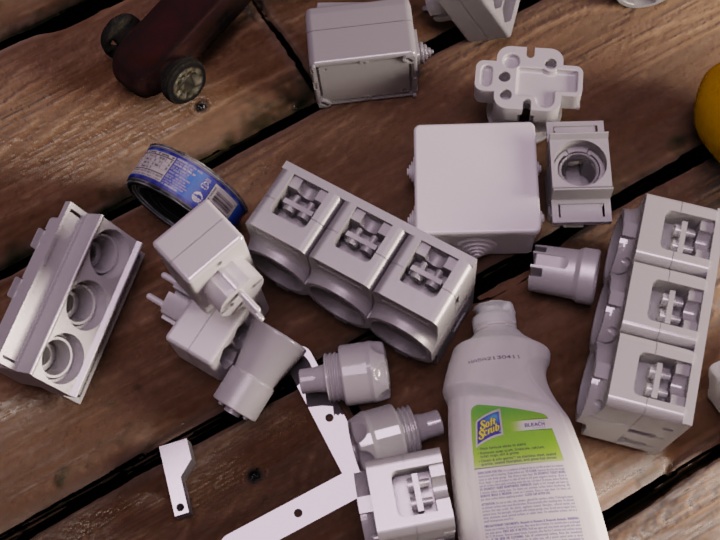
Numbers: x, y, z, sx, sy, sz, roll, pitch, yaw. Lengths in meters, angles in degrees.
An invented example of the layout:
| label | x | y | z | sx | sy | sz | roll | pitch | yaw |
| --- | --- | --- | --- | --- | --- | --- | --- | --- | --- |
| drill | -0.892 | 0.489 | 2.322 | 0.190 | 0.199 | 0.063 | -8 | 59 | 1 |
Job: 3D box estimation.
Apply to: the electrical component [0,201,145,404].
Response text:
| label | x | y | z | sx | sy | sz | roll | pitch | yaw |
| --- | --- | --- | --- | --- | --- | --- | --- | --- | --- |
| electrical component | -0.213 | 0.023 | 0.767 | 0.063 | 0.079 | 0.121 | 4 | 65 | 37 |

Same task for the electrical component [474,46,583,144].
| label | x | y | z | sx | sy | sz | roll | pitch | yaw |
| --- | --- | --- | --- | --- | --- | --- | --- | --- | --- |
| electrical component | 0.126 | -0.130 | 0.812 | 0.078 | 0.057 | 0.058 | 5 | 69 | 6 |

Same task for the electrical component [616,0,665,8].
| label | x | y | z | sx | sy | sz | roll | pitch | yaw |
| --- | --- | --- | --- | --- | --- | --- | --- | --- | --- |
| electrical component | 0.224 | -0.244 | 0.853 | 0.055 | 0.055 | 0.047 | -8 | 64 | 1 |

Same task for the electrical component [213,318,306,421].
| label | x | y | z | sx | sy | sz | roll | pitch | yaw |
| --- | --- | --- | --- | --- | --- | --- | --- | --- | --- |
| electrical component | -0.073 | 0.072 | 0.752 | 0.044 | 0.044 | 0.065 | 30 | 82 | 15 |

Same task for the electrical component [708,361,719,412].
| label | x | y | z | sx | sy | sz | roll | pitch | yaw |
| --- | --- | --- | --- | --- | --- | --- | --- | --- | --- |
| electrical component | 0.299 | 0.070 | 0.715 | 0.121 | 0.078 | 0.063 | -24 | 47 | -6 |

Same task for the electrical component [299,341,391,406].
| label | x | y | z | sx | sy | sz | roll | pitch | yaw |
| --- | --- | --- | --- | --- | --- | --- | --- | --- | --- |
| electrical component | -0.011 | 0.073 | 0.748 | 0.062 | 0.043 | 0.043 | -8 | 68 | 2 |

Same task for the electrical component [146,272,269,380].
| label | x | y | z | sx | sy | sz | roll | pitch | yaw |
| --- | --- | --- | --- | --- | --- | --- | --- | --- | --- |
| electrical component | -0.116 | 0.028 | 0.770 | 0.077 | 0.047 | 0.065 | 29 | 74 | 13 |

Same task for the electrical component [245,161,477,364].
| label | x | y | z | sx | sy | sz | roll | pitch | yaw |
| --- | --- | --- | --- | --- | --- | --- | --- | --- | --- |
| electrical component | 0.000 | 0.000 | 0.751 | 0.150 | 0.089 | 0.061 | 28 | 73 | 14 |

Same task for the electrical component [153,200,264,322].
| label | x | y | z | sx | sy | sz | roll | pitch | yaw |
| --- | --- | --- | --- | --- | --- | --- | --- | --- | --- |
| electrical component | -0.090 | 0.004 | 0.716 | 0.047 | 0.065 | 0.076 | -41 | 74 | -11 |

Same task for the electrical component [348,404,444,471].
| label | x | y | z | sx | sy | sz | roll | pitch | yaw |
| --- | --- | --- | --- | --- | --- | --- | --- | --- | --- |
| electrical component | 0.025 | 0.111 | 0.730 | 0.062 | 0.043 | 0.043 | -15 | 68 | -8 |

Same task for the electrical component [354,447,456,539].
| label | x | y | z | sx | sy | sz | roll | pitch | yaw |
| --- | --- | --- | --- | --- | --- | --- | --- | --- | --- |
| electrical component | 0.028 | 0.151 | 0.688 | 0.056 | 0.089 | 0.050 | -11 | 68 | 0 |

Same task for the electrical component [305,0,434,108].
| label | x | y | z | sx | sy | sz | roll | pitch | yaw |
| --- | --- | --- | --- | --- | --- | --- | --- | --- | --- |
| electrical component | 0.008 | -0.172 | 0.835 | 0.096 | 0.061 | 0.061 | -6 | 68 | 1 |

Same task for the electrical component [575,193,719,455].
| label | x | y | z | sx | sy | sz | roll | pitch | yaw |
| --- | --- | --- | --- | --- | --- | --- | --- | --- | --- |
| electrical component | 0.192 | 0.036 | 0.721 | 0.062 | 0.089 | 0.150 | 14 | 69 | 6 |

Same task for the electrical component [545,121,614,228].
| label | x | y | z | sx | sy | sz | roll | pitch | yaw |
| --- | --- | --- | --- | --- | --- | --- | --- | --- | --- |
| electrical component | 0.157 | -0.065 | 0.780 | 0.042 | 0.063 | 0.081 | -1 | 68 | 5 |

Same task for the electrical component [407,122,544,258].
| label | x | y | z | sx | sy | sz | roll | pitch | yaw |
| --- | --- | --- | --- | --- | --- | --- | --- | --- | --- |
| electrical component | 0.085 | -0.058 | 0.790 | 0.100 | 0.048 | 0.099 | -1 | 68 | 4 |

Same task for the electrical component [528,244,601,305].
| label | x | y | z | sx | sy | sz | roll | pitch | yaw |
| --- | --- | --- | --- | --- | --- | --- | --- | --- | --- |
| electrical component | 0.146 | 0.002 | 0.768 | 0.046 | 0.040 | 0.040 | 9 | 69 | 14 |

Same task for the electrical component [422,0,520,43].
| label | x | y | z | sx | sy | sz | roll | pitch | yaw |
| --- | --- | --- | --- | --- | --- | --- | --- | --- | --- |
| electrical component | 0.077 | -0.217 | 0.851 | 0.077 | 0.066 | 0.047 | 1 | 65 | 36 |
